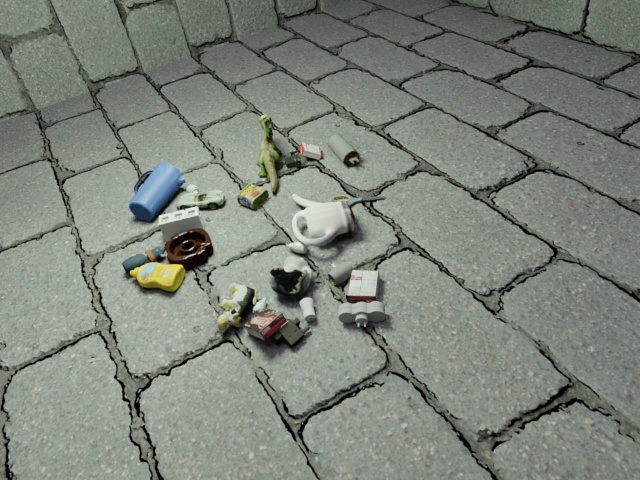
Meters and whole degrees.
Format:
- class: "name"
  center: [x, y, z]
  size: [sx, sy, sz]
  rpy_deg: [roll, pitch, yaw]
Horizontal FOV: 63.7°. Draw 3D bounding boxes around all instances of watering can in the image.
- class: "watering can"
  center: [0.006, -0.094, 1.870]
  size: [0.224, 0.101, 0.356]
  rpy_deg: [-11, 36, -2]

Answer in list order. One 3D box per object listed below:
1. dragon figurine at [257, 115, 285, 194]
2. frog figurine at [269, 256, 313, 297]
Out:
- class: "dragon figurine"
  center: [-0.218, -0.397, 2.165]
  size: [0.122, 0.237, 0.420]
  rpy_deg: [-10, 38, -6]
- class: "frog figurine"
  center: [-0.092, 0.118, 1.672]
  size: [0.137, 0.122, 0.160]
  rpy_deg: [-18, 5, 4]
